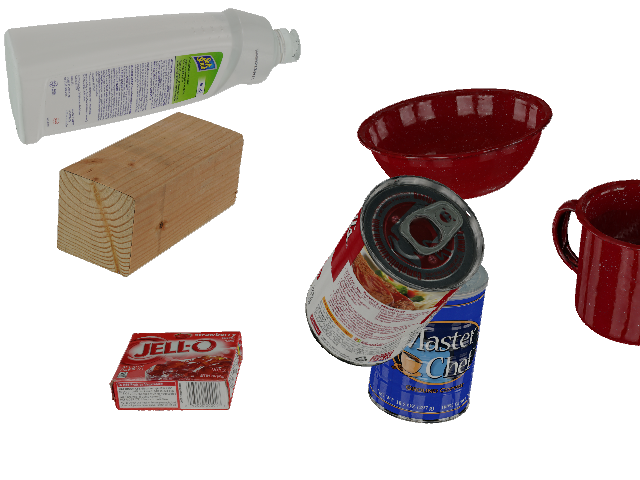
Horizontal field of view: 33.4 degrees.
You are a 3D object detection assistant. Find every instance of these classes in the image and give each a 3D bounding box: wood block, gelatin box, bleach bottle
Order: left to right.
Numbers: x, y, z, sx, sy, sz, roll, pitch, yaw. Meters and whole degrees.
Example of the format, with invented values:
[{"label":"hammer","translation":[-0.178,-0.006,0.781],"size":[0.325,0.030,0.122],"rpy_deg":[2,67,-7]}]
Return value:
[{"label":"wood block","translation":[-0.173,-0.054,1.114],"size":[0.090,0.091,0.205],"rpy_deg":[21,30,19]},{"label":"bleach bottle","translation":[-0.140,-0.150,0.927],"size":[0.250,0.068,0.103],"rpy_deg":[-11,-30,-19]},{"label":"gelatin box","translation":[-0.108,0.098,0.816],"size":[0.089,0.030,0.073],"rpy_deg":[-1,24,5]}]

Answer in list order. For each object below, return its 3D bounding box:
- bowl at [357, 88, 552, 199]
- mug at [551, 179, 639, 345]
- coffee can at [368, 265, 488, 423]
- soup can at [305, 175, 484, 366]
[{"label":"bowl","translation":[0.115,-0.077,0.897],"size":[0.162,0.055,0.162],"rpy_deg":[-9,25,4]},{"label":"mug","translation":[0.206,0.012,0.721],"size":[0.093,0.081,0.117],"rpy_deg":[-29,40,-36]},{"label":"coffee can","translation":[0.103,0.091,1.041],"size":[0.103,0.140,0.103],"rpy_deg":[4,24,-2]},{"label":"soup can","translation":[0.038,0.020,0.584],"size":[0.068,0.068,0.102],"rpy_deg":[0,-29,-20]}]
